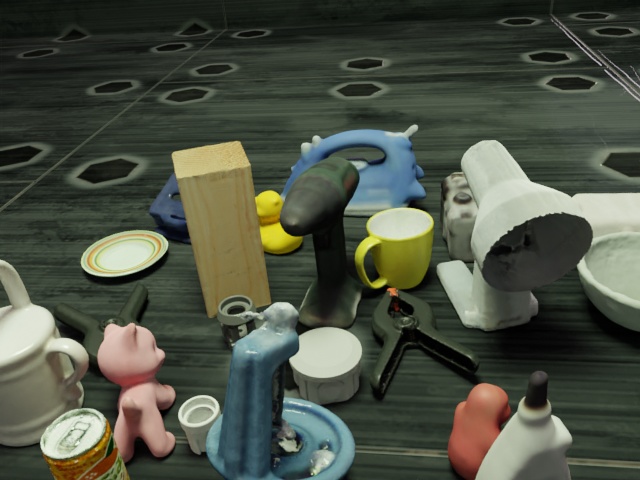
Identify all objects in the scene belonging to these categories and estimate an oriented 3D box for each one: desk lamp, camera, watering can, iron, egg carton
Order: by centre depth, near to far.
[{"bbox_3d":[-0.329,0.111,0.589,0.173,0.194,0.100,-11,32,-10],"label":"watering can"},{"bbox_3d":[0.212,0.004,0.676,0.118,0.214,0.203,-8,31,-6],"label":"desk lamp"},{"bbox_3d":[0.422,-0.019,0.825,0.150,0.069,0.107,0,31,7],"label":"egg carton"},{"bbox_3d":[0.253,-0.047,0.863,0.136,0.101,0.143,-2,31,5],"label":"camera"},{"bbox_3d":[0.051,-0.126,0.981,0.258,0.142,0.118,-1,31,7],"label":"iron"}]

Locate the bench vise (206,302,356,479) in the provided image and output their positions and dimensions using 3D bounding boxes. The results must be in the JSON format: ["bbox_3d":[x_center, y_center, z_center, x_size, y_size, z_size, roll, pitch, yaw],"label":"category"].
[{"bbox_3d":[-0.044,0.170,0.430,0.121,0.220,0.207,6,33,17],"label":"bench vise"}]

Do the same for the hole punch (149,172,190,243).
[{"bbox_3d":[-0.220,-0.057,0.950,0.108,0.091,0.101,12,35,25],"label":"hole punch"}]

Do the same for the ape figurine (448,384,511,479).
[{"bbox_3d":[0.153,0.171,0.526,0.076,0.092,0.077,-15,33,-17],"label":"ape figurine"}]

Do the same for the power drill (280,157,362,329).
[{"bbox_3d":[0.007,0.003,0.710,0.075,0.209,0.230,3,32,13],"label":"power drill"}]

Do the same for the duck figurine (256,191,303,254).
[{"bbox_3d":[-0.073,-0.033,0.898,0.078,0.086,0.104,-26,37,-31],"label":"duck figurine"}]

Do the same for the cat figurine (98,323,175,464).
[{"bbox_3d":[-0.193,0.143,0.592,0.067,0.118,0.127,-11,32,-10],"label":"cat figurine"}]

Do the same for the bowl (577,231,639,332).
[{"bbox_3d":[0.394,0.062,0.692,0.167,0.075,0.167,-3,31,2],"label":"bowl"}]

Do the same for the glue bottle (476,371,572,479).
[{"bbox_3d":[0.163,0.169,0.450,0.078,0.173,0.037,-10,32,-8],"label":"glue bottle"}]
